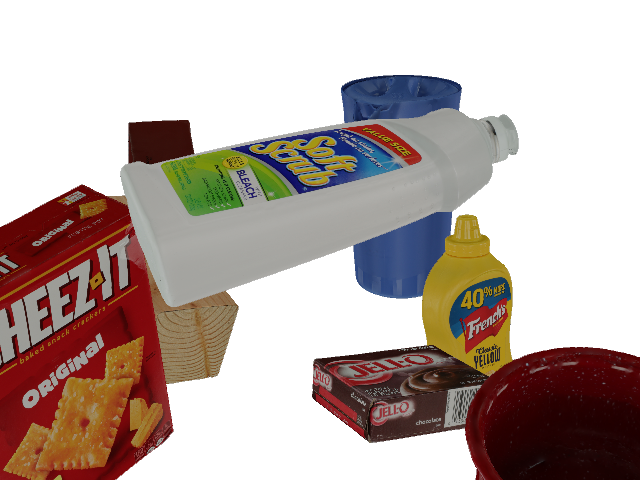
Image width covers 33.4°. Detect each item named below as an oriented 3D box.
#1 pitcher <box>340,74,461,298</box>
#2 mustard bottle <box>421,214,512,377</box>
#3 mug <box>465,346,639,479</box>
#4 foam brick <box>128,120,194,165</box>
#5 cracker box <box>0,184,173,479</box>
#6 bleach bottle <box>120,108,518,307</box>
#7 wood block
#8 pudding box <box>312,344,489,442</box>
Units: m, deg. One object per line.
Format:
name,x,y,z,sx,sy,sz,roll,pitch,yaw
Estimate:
pitcher,0.099,-0.066,1.225,0.149,0.243,0.145,-5,22,-9
mustard bottle,0.137,0.071,0.990,0.096,0.192,0.058,-13,17,-33
mug,0.109,0.101,0.389,0.117,0.081,0.093,5,36,9
foam brick,-0.131,-0.058,0.880,0.053,0.051,0.078,-2,38,-11
cracker box,-0.193,0.093,0.763,0.072,0.214,0.163,21,40,33
bleach bottle,0.006,-0.038,0.688,0.250,0.068,0.103,-18,40,-13
wood block,-0.178,0.045,1.086,0.090,0.091,0.206,-4,35,-36
pudding box,0.062,0.113,0.808,0.113,0.039,0.090,-1,15,-28
